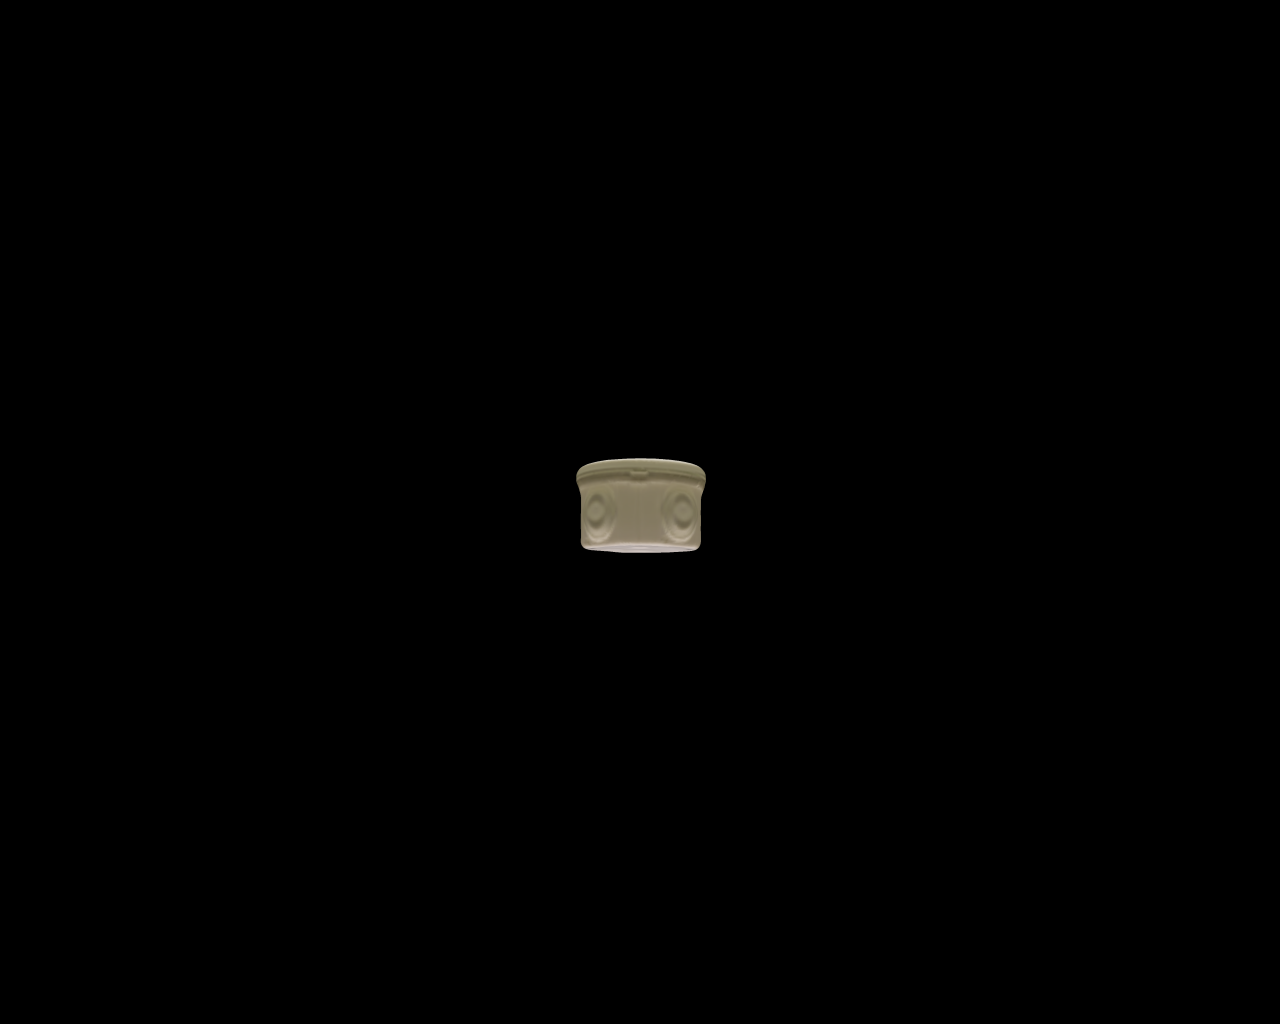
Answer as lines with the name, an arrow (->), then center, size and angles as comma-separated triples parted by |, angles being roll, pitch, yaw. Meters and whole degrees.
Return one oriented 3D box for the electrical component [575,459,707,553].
electrical component -> 0.001, -0.003, 0.650 | 0.080, 0.051, 0.080 | 0, -6, 0
